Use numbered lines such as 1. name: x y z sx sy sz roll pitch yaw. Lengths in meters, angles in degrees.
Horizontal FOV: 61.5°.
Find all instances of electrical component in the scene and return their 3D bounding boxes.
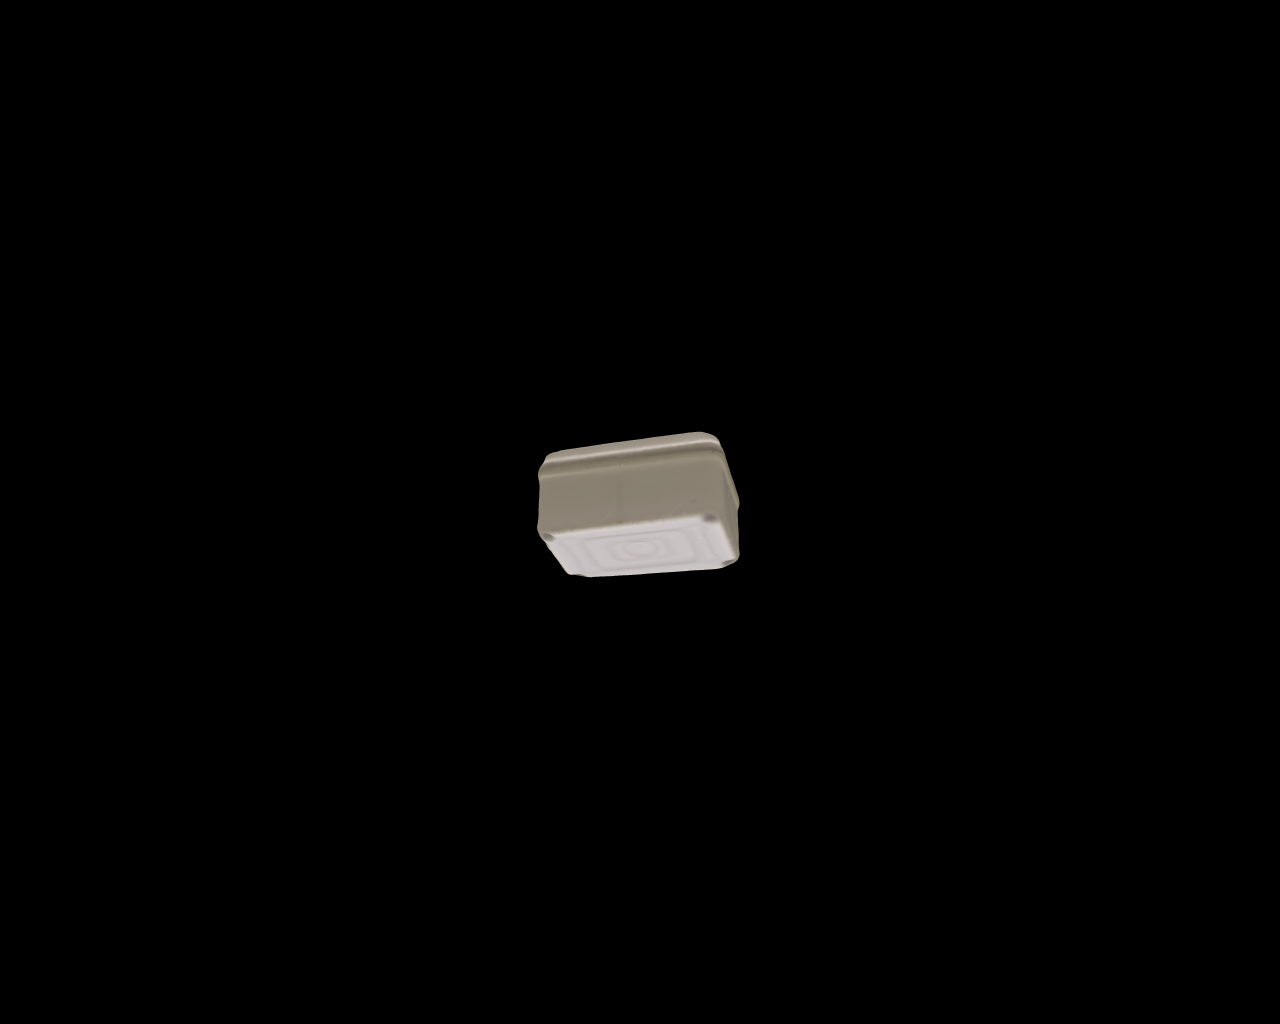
1. electrical component: 0.001 -0.003 0.650 0.113 0.057 0.078 -6 -28 12
